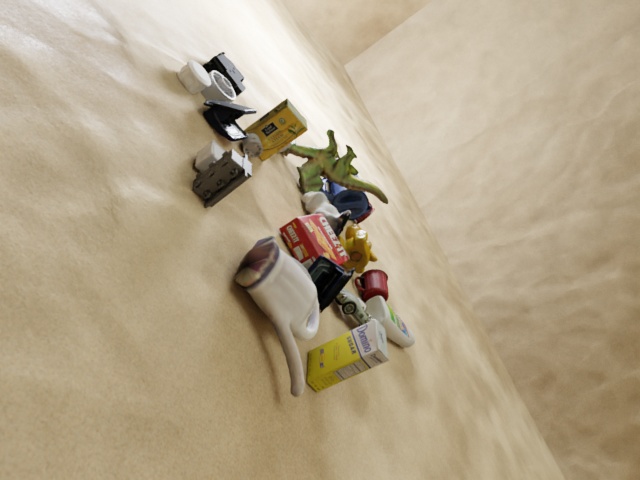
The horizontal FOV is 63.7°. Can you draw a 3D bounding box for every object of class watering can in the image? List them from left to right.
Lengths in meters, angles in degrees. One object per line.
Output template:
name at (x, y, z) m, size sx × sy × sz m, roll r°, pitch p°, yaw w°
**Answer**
watering can at (-0.077, 0.128, 1.045) m, size 0.222 × 0.103 × 0.355 m, roll 49°, pitch 22°, yaw -21°

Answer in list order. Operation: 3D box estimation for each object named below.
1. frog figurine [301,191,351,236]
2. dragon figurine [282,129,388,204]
frog figurine at (0.005, -0.081, 1.601) m, size 0.160 × 0.120 × 0.139 m, roll 24°, pitch 28°, yaw 13°
dragon figurine at (0.028, -0.213, 1.725) m, size 0.411 × 0.120 × 0.246 m, roll 45°, pitch 63°, yaw 4°
